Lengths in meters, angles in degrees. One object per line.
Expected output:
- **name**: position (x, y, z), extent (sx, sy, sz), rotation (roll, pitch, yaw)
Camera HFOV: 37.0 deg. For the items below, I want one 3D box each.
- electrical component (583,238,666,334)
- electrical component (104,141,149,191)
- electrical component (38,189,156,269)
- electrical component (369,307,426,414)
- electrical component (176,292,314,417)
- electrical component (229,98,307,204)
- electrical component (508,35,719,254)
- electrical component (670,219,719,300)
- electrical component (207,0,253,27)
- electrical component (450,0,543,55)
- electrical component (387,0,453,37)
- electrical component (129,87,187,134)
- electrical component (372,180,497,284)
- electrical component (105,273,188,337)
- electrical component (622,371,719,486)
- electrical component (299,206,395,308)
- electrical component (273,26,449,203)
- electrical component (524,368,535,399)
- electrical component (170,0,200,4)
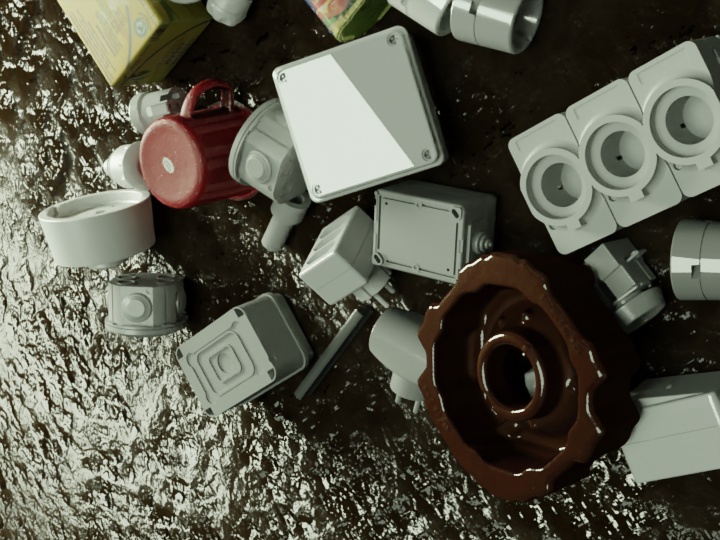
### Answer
- **electrical component**: position (0.184, 0.014, 0.767), extent (0.066, 0.048, 0.055), rotation (-49, 66, 36)
- **electrical component**: position (-0.225, -0.101, 1.046), extent (0.062, 0.048, 0.048), rotation (4, 106, 44)
- **electrical component**: position (-0.252, -0.035, 1.048), extent (0.108, 0.108, 0.060), rotation (4, 112, 36)
- **electrical component**: position (0.047, 0.082, 0.892), extent (0.077, 0.043, 0.079), rotation (27, 118, 29)
- **electrical component**: position (-0.107, 0.078, 1.000), extent (0.113, 0.057, 0.078), rotation (-34, 83, 39)
- **electrical component**: position (-0.068, -0.099, 0.903), extent (0.051, 0.080, 0.080), rotation (33, 121, 19)
- **electrical component**: position (0.186, -0.081, 0.725), extent (0.150, 0.062, 0.089), rotation (-28, 86, 39)
- **electrical component**: position (0.238, -0.006, 0.714), extent (0.047, 0.055, 0.055), rotation (3, 105, 33)
- **electrical component**: position (-0.105, -0.241, 0.917), extent (0.035, 0.035, 0.061), rotation (45, 123, 18)
- **electrical component**: position (0.099, -0.184, 0.767), extent (0.047, 0.055, 0.055), rotation (25, 117, 26)
- **electrical component**: position (0.055, -0.206, 0.793), extent (0.047, 0.055, 0.055), rotation (41, 124, 16)
- **electrical component**: position (-0.186, -0.149, 1.004), extent (0.046, 0.040, 0.040), rotation (-8, 99, 32)
- **electrical component**: position (0.065, -0.031, 0.833), extent (0.096, 0.061, 0.061), rotation (14, 112, 34)
- **electrical component**: position (-0.209, 0.034, 1.051), extent (0.080, 0.080, 0.051), rotation (9, 104, 35)
- **electrical component**: position (0.233, 0.103, 0.745), extent (0.096, 0.062, 0.061), rotation (-22, 90, 39)
- **electrical component**: position (0.000, 0.000, 0.895), extent (0.077, 0.065, 0.047), rotation (43, 131, -17)
- **electrical component**: position (0.002, -0.119, 0.835), extent (0.109, 0.056, 0.108), rotation (-16, 94, 13)
- **electrical component**: position (0.153, 0.101, 0.817), extent (0.043, 0.043, 0.062), rotation (-16, 94, 39)
- **electrical component**: position (-0.132, -0.300, 0.910), extent (0.138, 0.052, 0.073), rotation (-57, 28, 27)
